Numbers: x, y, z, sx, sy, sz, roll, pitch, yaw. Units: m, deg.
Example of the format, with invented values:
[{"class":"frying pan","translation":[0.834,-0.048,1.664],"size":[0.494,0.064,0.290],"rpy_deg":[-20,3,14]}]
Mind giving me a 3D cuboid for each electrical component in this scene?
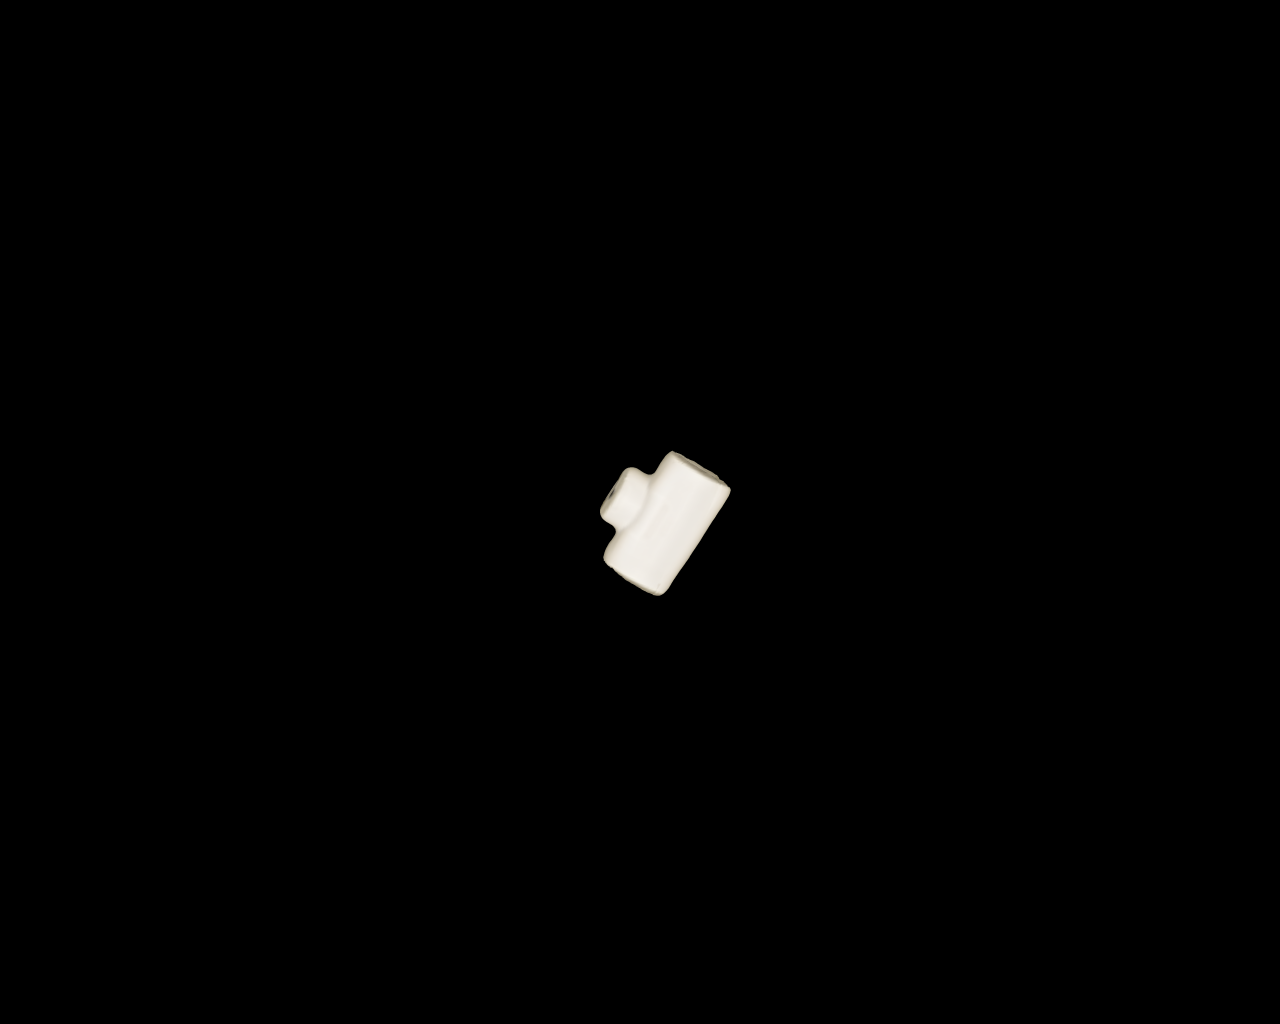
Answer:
[{"class":"electrical component","translation":[0.001,-0.003,0.650],"size":[0.079,0.077,0.043],"rpy_deg":[31,8,-5]}]
